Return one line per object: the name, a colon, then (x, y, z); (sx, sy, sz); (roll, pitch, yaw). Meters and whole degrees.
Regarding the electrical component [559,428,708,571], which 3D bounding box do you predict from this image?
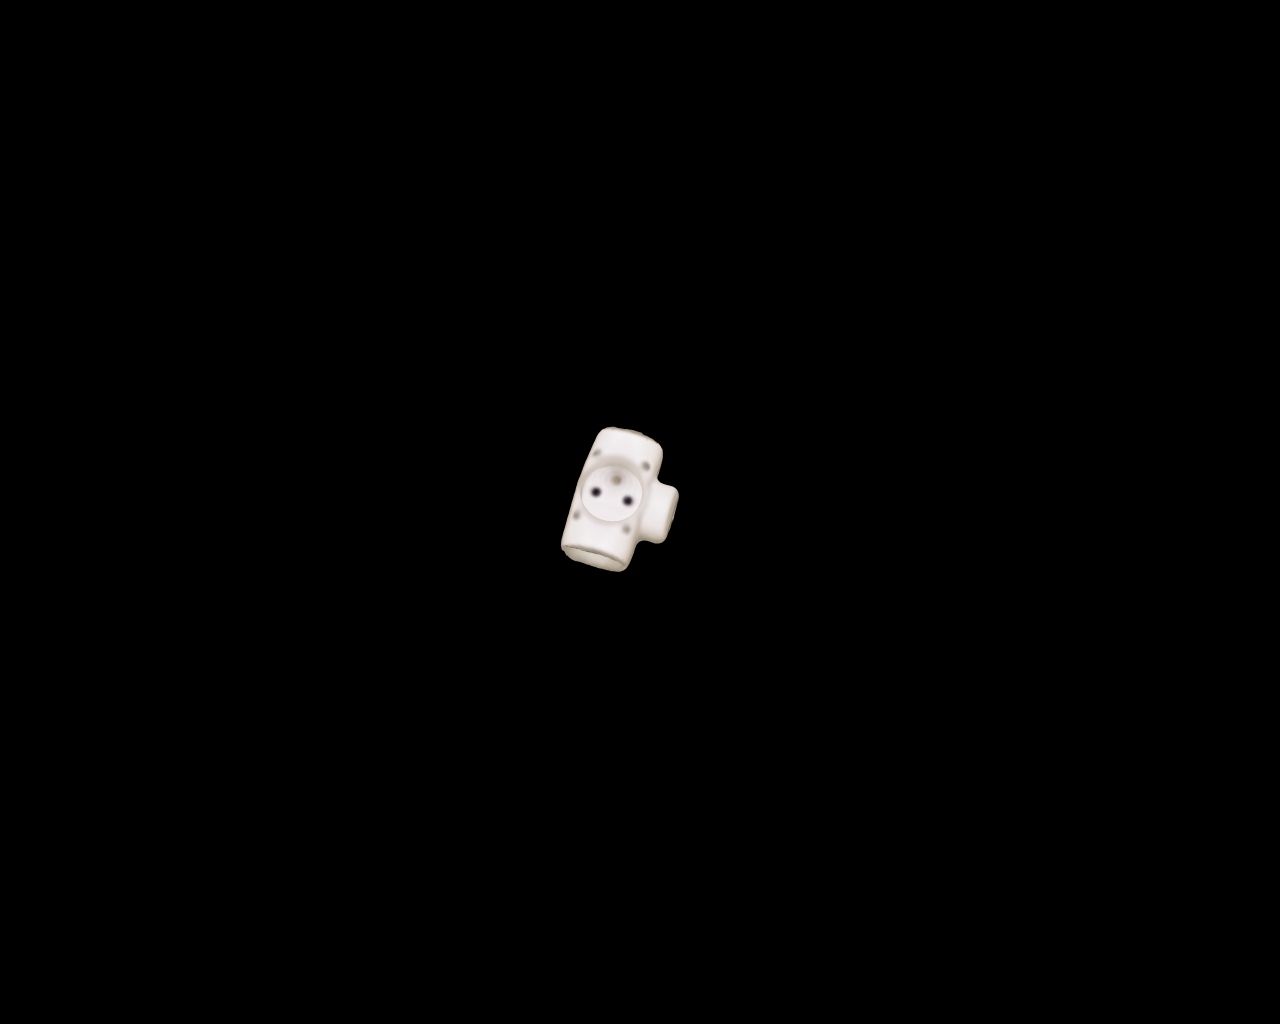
electrical component: (0.001, -0.003, 0.650); (0.079, 0.077, 0.044); (17, -15, 5)
